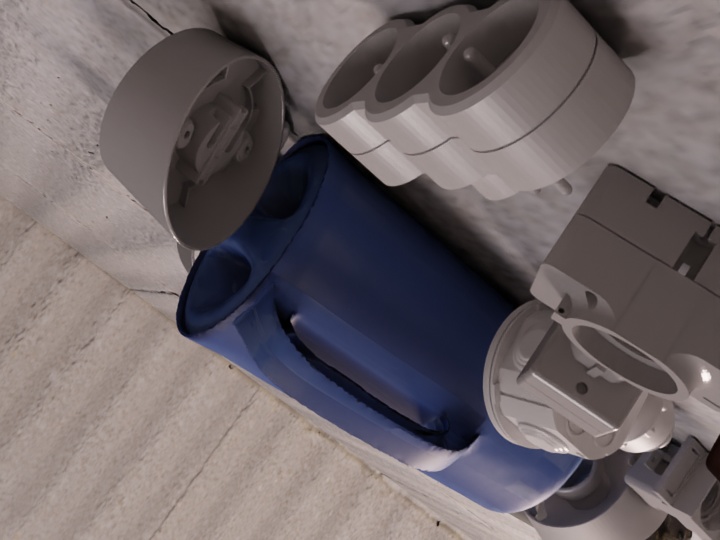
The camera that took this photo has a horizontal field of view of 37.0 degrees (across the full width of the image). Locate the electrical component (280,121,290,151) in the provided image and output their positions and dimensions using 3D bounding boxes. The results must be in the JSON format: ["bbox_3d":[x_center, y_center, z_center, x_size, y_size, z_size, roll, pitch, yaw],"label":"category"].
[{"bbox_3d":[-0.069,-0.080,0.609,0.046,0.040,0.040,39,169,8],"label":"electrical component"}]

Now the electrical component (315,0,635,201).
[{"bbox_3d":[0.045,-0.049,0.376,0.074,0.052,0.138,40,167,-24],"label":"electrical component"}]

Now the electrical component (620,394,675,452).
[{"bbox_3d":[0.158,0.083,0.612,0.048,0.048,0.062,23,170,45],"label":"electrical component"}]

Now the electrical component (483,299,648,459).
[{"bbox_3d":[0.108,0.057,0.561,0.080,0.080,0.051,43,161,-32],"label":"electrical component"}]

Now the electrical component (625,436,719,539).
[{"bbox_3d":[0.211,0.139,0.693,0.081,0.042,0.064,44,169,-33],"label":"electrical component"}]

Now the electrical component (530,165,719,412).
[{"bbox_3d":[0.116,0.012,0.413,0.089,0.055,0.050,33,168,11],"label":"electrical component"}]

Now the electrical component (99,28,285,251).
[{"bbox_3d":[-0.080,-0.068,0.541,0.064,0.099,0.099,38,170,19],"label":"electrical component"}]

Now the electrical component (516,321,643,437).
[{"bbox_3d":[0.112,0.032,0.480,0.047,0.065,0.076,34,168,6],"label":"electrical component"}]

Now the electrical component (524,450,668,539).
[{"bbox_3d":[0.163,0.155,0.760,0.099,0.099,0.064,19,154,53],"label":"electrical component"}]

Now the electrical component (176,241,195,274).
[{"bbox_3d":[-0.070,-0.020,0.715,0.099,0.099,0.064,43,172,-35],"label":"electrical component"}]
